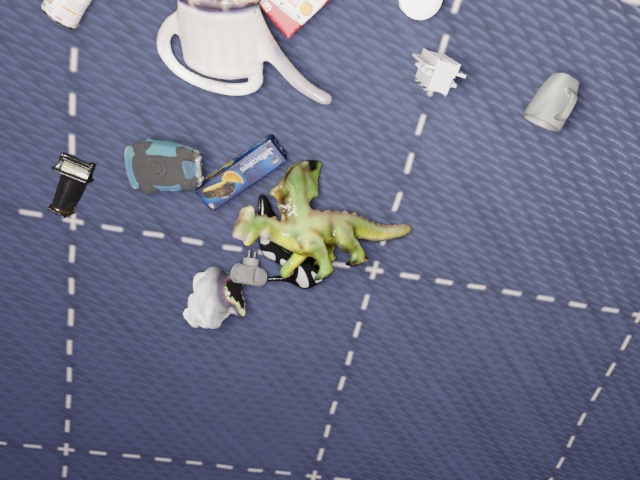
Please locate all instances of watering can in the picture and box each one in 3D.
[{"bbox_3d":[-0.140,-0.362,0.949,0.348,0.106,0.219,11,138,6],"label":"watering can"}]

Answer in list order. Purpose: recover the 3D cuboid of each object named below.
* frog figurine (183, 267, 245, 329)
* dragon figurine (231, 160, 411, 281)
[{"bbox_3d":[-0.262,0.139,1.190,0.158,0.122,0.138,-21,81,16],"label":"frog figurine"},{"bbox_3d":[0.003,-0.056,1.106,0.414,0.122,0.241,-22,101,-25],"label":"dragon figurine"}]
